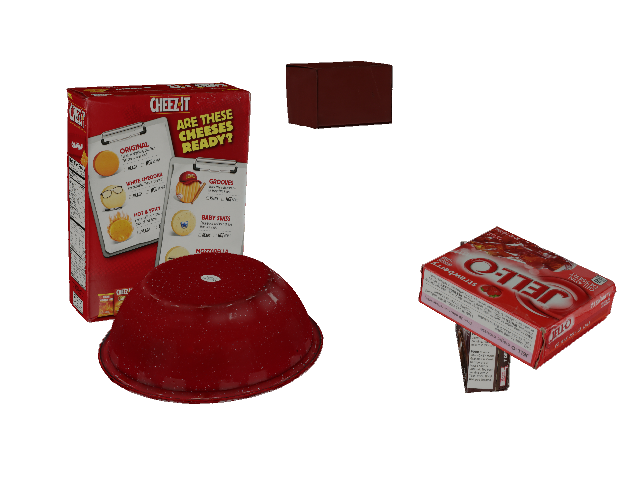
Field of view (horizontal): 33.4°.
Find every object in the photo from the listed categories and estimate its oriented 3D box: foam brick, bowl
[{"bbox_3d":[0.016,-0.125,0.909,0.078,0.051,0.053,-7,16,-29],"label":"foam brick"},{"bbox_3d":[-0.078,0.051,0.759,0.162,0.055,0.162,-1,23,0],"label":"bowl"}]

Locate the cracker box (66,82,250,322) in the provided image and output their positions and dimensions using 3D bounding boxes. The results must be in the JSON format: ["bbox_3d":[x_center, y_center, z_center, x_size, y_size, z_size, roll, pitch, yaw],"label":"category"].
[{"bbox_3d":[-0.157,-0.040,1.024,0.163,0.214,0.072,-7,19,-30],"label":"cracker box"}]

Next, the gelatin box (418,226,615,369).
[{"bbox_3d":[0.114,0.030,0.625,0.073,0.030,0.089,-25,40,-38],"label":"gelatin box"}]

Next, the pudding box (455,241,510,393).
[{"bbox_3d":[0.137,0.063,0.902,0.039,0.090,0.113,-1,23,1],"label":"pudding box"}]
